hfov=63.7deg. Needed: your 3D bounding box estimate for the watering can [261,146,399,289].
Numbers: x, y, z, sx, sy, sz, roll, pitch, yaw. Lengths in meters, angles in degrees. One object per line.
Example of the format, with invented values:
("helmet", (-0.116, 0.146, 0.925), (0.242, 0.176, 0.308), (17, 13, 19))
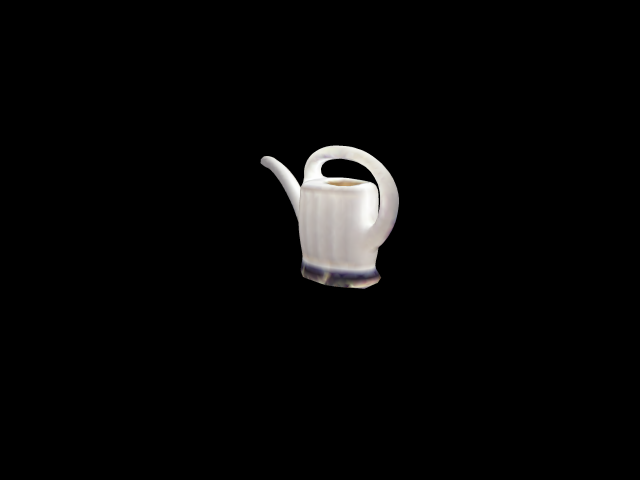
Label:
("watering can", (0.003, -0.043, 0.850), (0.104, 0.223, 0.349), (-6, 11, -36))
